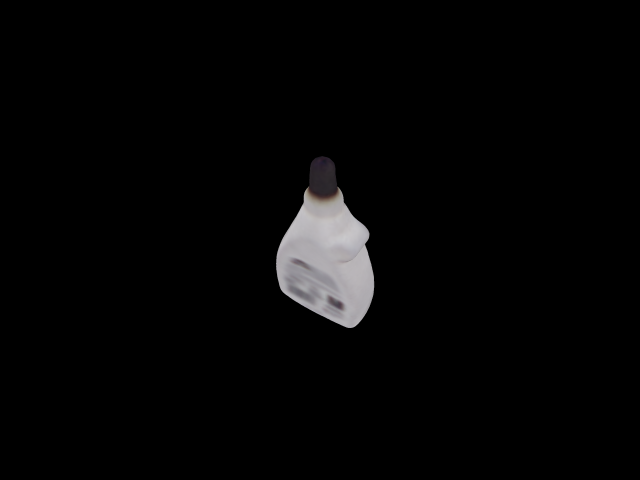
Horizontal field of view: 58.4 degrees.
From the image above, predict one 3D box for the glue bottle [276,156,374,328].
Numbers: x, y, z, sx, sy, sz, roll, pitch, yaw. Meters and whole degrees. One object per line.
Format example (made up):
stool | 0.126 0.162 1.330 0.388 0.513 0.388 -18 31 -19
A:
glue bottle | 0.004 0.001 0.400 0.078 0.173 0.037 28 62 16
